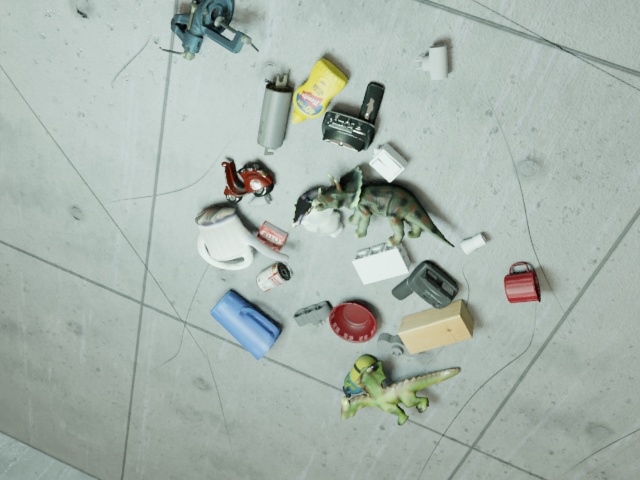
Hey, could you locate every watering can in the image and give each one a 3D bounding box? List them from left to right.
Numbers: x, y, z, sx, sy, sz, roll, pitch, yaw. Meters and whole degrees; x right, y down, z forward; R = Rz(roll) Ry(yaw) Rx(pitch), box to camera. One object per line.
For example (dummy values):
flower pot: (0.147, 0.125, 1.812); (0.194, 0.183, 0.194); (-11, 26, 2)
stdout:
watering can: (-0.268, -0.007, 1.640); (0.346, 0.106, 0.221); (-6, 115, 31)

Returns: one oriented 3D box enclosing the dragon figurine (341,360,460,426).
dragon figurine: (0.236, 0.482, 1.699); (0.407, 0.125, 0.240); (-41, 120, 15)

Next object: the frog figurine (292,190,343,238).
frog figurine: (0.005, -0.077, 1.538); (0.159, 0.125, 0.135); (15, 120, -33)
